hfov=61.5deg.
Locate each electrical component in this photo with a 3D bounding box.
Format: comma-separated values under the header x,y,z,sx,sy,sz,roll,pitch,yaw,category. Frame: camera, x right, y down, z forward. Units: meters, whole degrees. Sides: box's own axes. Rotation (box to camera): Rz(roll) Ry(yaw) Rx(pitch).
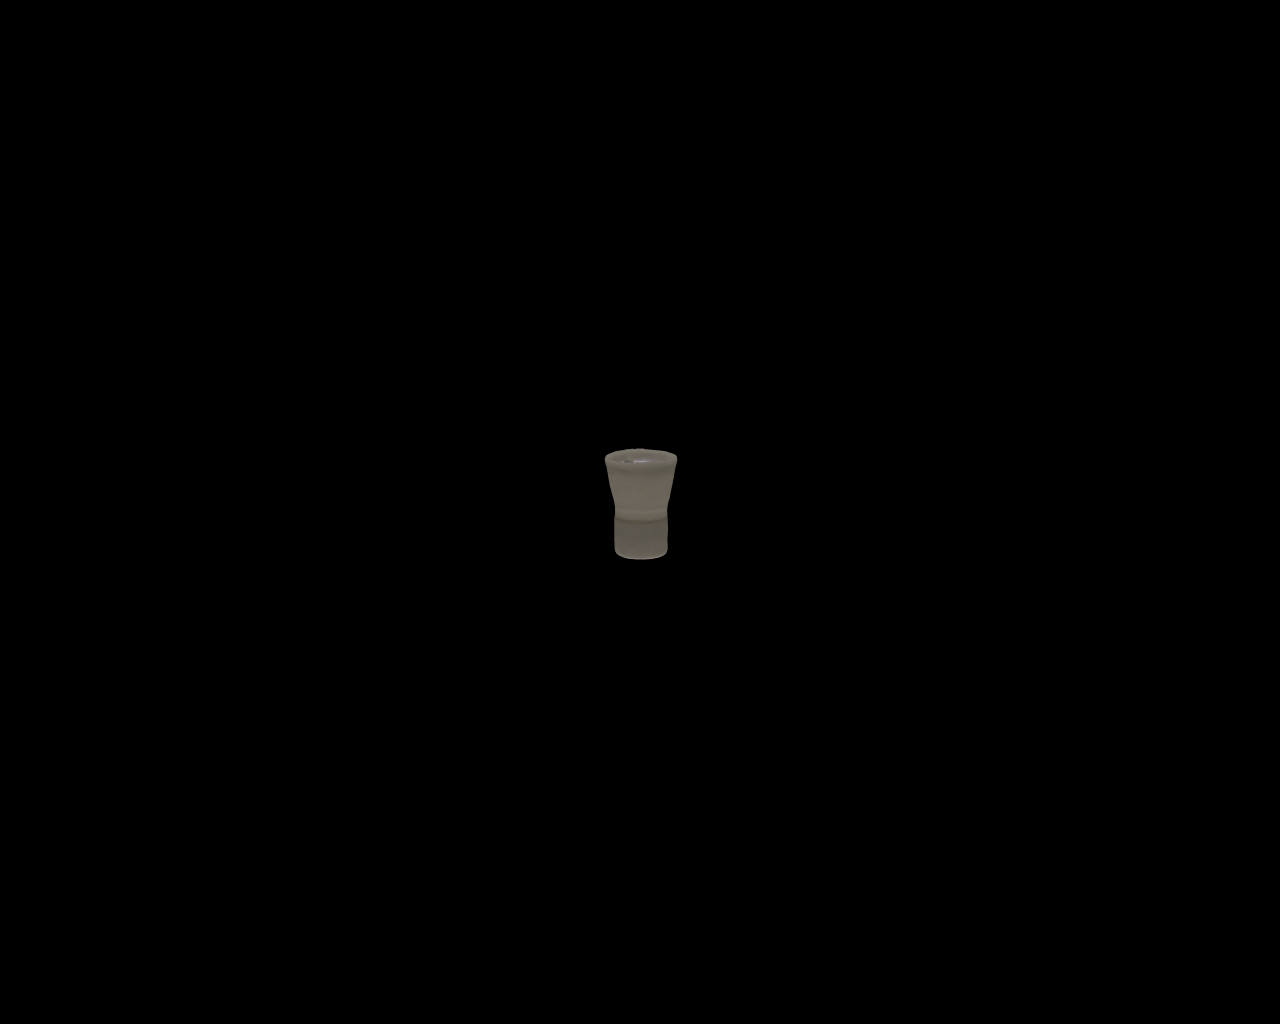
x,y,z,sx,sy,sz,roll,pitch,yaw,category
0.001,-0.003,0.650,0.044,0.065,0.044,0,12,0,electrical component
